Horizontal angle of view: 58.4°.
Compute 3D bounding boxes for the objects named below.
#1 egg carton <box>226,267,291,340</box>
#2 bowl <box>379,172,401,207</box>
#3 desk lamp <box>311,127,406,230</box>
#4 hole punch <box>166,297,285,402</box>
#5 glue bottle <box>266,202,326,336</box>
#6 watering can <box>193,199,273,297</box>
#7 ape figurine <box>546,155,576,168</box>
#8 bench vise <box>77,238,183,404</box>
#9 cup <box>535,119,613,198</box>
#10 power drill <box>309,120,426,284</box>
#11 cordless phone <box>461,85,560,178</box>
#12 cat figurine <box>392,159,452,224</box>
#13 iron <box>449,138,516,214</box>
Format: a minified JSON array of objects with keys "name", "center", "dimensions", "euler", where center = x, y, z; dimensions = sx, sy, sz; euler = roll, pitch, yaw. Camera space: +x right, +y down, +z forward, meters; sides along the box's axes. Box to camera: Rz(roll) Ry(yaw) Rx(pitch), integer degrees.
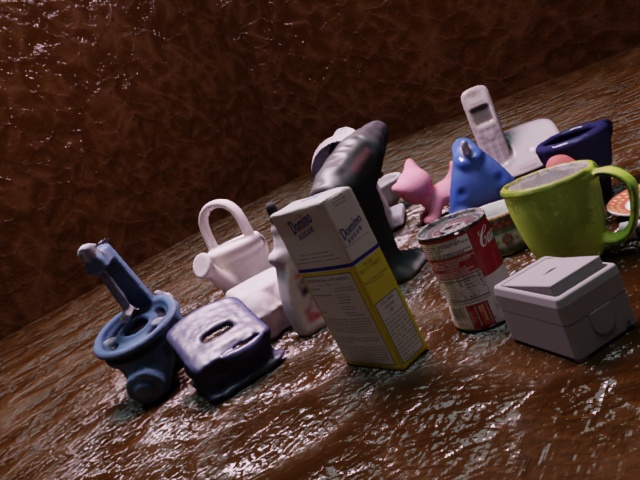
[{"name":"egg carton","center":[-0.075,0.090,0.830],"dimensions":[0.107,0.069,0.150],"euler":[-28,11,-20]},{"name":"bowl","center":[0.113,-0.083,1.260],"dimensions":[0.167,0.075,0.167],"euler":[-23,10,5]},{"name":"desk lamp","center":[0.073,-0.108,1.088],"dimensions":[0.117,0.214,0.203],"euler":[-21,11,15]},{"name":"hole punch","center":[-0.114,0.125,0.686],"dimensions":[0.109,0.091,0.100],"euler":[-29,12,-25]},{"name":"glue bottle","center":[-0.031,0.032,0.733],"dimensions":[0.078,0.173,0.037],"euler":[-31,13,-33]},{"name":"watering can","center":[-0.143,0.025,0.965],"dimensions":[0.101,0.194,0.173],"euler":[-23,11,9]},{"name":"ape figurine","center":[0.290,-0.055,0.668],"dimensions":[0.078,0.092,0.076],"euler":[-29,11,-22]},{"name":"bench vise","center":[-0.264,0.098,0.799],"dimensions":[0.121,0.220,0.207],"euler":[-27,11,-13]},{"name":"cup","center":[0.351,-0.101,0.752],"dimensions":[0.118,0.095,0.091],"euler":[-28,11,-21]},{"name":"power drill","center":[0.074,-0.049,0.800],"dimensions":[0.075,0.208,0.230],"euler":[-17,13,33]},{"name":"cordless phone","center":[0.341,-0.202,1.027],"dimensions":[0.147,0.185,0.094],"euler":[-22,11,13]},{"name":"cat figurine","center":[0.192,-0.094,1.013],"dimensions":[0.128,0.118,0.067],"euler":[-24,11,2]},{"name":"iron","center":[0.231,-0.095,0.862],"dimensions":[0.118,0.141,0.258],"euler":[-22,11,13]}]
